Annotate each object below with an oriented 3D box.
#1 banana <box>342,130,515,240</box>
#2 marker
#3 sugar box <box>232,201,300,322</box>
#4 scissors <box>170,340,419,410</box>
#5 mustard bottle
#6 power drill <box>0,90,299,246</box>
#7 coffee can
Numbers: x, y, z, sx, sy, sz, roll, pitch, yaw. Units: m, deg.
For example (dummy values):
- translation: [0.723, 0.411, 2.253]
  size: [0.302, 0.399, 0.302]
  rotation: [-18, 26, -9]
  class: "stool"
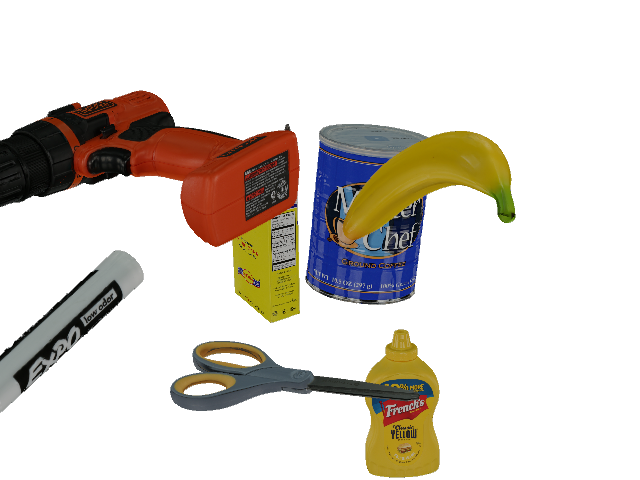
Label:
- translation: [0.075, -0.041, 0.763]
  size: [0.037, 0.069, 0.198]
  rotation: [29, -17, -24]
  class: "banana"
- translation: [-0.118, 0.046, 0.445]
  size: [0.020, 0.020, 0.121]
  rotation: [0, 35, 40]
  class: "marker"
- translation: [-0.063, -0.008, 1.181]
  size: [0.048, 0.176, 0.093]
  rotation: [-17, 28, -27]
  class: "sugar box"
- translation: [-0.033, 0.116, 0.822]
  size: [0.202, 0.016, 0.096]
  rotation: [12, 32, 37]
  class: "scissors"
- translation: [0.105, 0.208, 1.376]
  size: [0.096, 0.192, 0.058]
  rotation: [-2, 14, 0]
  class: "mustard bottle"
- translation: [-0.123, -0.050, 0.723]
  size: [0.188, 0.057, 0.184]
  rotation: [17, 32, 30]
  class: "power drill"
- translation: [0.043, -0.026, 0.963]
  size: [0.103, 0.140, 0.103]
  rotation: [5, 18, -2]
  class: "coffee can"
